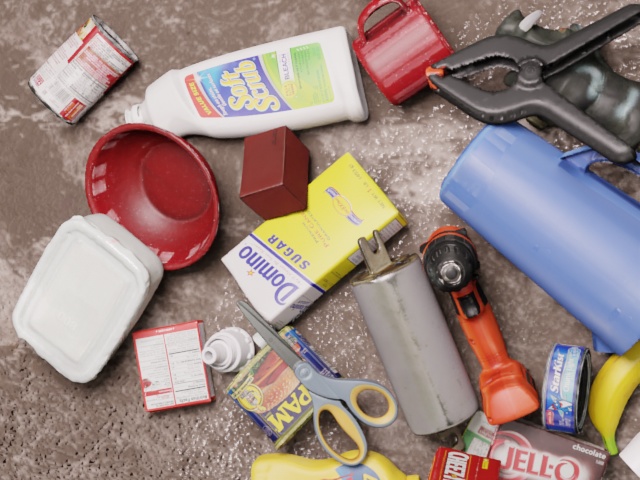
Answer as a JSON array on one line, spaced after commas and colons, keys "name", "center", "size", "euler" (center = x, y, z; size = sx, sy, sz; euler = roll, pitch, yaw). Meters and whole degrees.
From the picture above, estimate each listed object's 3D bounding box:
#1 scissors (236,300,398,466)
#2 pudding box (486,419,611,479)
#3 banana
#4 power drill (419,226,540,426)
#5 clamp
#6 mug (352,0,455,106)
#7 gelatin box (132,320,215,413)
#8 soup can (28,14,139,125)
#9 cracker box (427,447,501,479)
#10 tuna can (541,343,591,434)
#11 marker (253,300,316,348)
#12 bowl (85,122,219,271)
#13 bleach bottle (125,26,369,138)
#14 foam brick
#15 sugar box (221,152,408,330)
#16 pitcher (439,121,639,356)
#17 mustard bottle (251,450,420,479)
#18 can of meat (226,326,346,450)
[{"name": "scissors", "center": [0.005, 0.128, 1.061], "size": [0.096, 0.016, 0.202], "euler": [-27, 94, -2]}, {"name": "pudding box", "center": [0.220, 0.232, 1.061], "size": [0.113, 0.039, 0.090], "euler": [17, 92, 7]}, {"name": "banana", "center": [0.331, 0.122, 1.065], "size": [0.069, 0.037, 0.198], "euler": [38, 98, -19]}, {"name": "power drill", "center": [0.152, 0.079, 1.027], "size": [0.057, 0.184, 0.187], "euler": [-21, 95, 10]}, {"name": "clamp", "center": [0.208, -0.160, 1.012], "size": [0.210, 0.036, 0.164], "euler": [11, 70, 20]}, {"name": "mug", "center": [0.080, -0.197, 1.075], "size": [0.081, 0.117, 0.093], "euler": [-34, 43, 11]}, {"name": "gelatin box", "center": [-0.155, 0.135, 1.141], "size": [0.073, 0.030, 0.089], "euler": [-11, 87, 7]}, {"name": "soup can", "center": [-0.254, -0.182, 1.145], "size": [0.102, 0.068, 0.068], "euler": [-44, 83, 6]}, {"name": "cracker box", "center": [0.111, 0.328, 0.998], "size": [0.072, 0.164, 0.214], "euler": [12, 110, 9]}, {"name": "tuna can", "center": [0.240, 0.144, 1.036], "size": [0.034, 0.086, 0.086], "euler": [6, 89, 22]}, {"name": "marker", "center": [-0.022, 0.069, 1.127], "size": [0.121, 0.020, 0.020], "euler": [-44, 83, 5]}, {"name": "bowl", "center": [-0.164, -0.051, 1.117], "size": [0.162, 0.055, 0.162], "euler": [10, 115, 22]}, {"name": "bleach bottle", "center": [-0.082, -0.147, 1.122], "size": [0.251, 0.068, 0.102], "euler": [-13, 84, 11]}, {"name": "foam brick", "center": [-0.045, -0.068, 1.096], "size": [0.053, 0.051, 0.078], "euler": [-14, 54, 25]}, {"name": "sugar box", "center": [-0.007, 0.001, 1.104], "size": [0.176, 0.048, 0.093], "euler": [-40, 65, 3]}, {"name": "pitcher", "center": [0.245, -0.019, 1.033], "size": [0.243, 0.145, 0.149], "euler": [39, 79, 11]}, {"name": "mustard bottle", "center": [0.028, 0.265, 1.095], "size": [0.192, 0.058, 0.096], "euler": [-5, 89, 8]}, {"name": "can of meat", "center": [-0.036, 0.152, 1.109], "size": [0.084, 0.057, 0.102], "euler": [45, 95, 9]}]
